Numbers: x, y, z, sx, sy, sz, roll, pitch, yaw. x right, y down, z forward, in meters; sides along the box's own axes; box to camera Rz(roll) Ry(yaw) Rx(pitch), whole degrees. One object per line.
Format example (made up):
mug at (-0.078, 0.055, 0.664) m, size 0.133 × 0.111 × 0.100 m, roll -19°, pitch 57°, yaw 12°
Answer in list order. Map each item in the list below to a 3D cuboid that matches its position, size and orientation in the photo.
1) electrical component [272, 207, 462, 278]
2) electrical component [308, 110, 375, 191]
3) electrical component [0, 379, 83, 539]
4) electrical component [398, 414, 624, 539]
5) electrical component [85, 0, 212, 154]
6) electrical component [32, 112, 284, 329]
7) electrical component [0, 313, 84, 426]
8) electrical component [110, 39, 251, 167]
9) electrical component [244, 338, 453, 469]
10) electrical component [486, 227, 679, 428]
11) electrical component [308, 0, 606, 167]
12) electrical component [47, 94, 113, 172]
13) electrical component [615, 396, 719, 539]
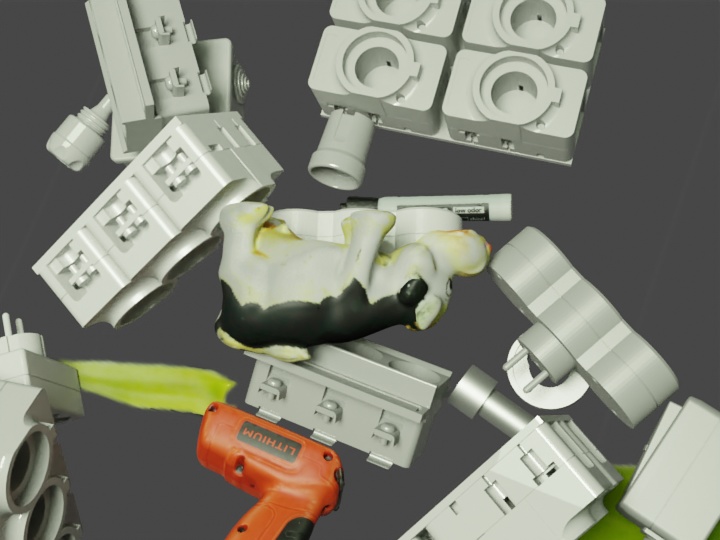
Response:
electrical component at (0.000, 0.000, 0.733) m, size 0.138 × 0.052 × 0.073 m, roll 0°, pitch 76°, yaw 10°
electrical component at (-0.012, -0.086, 0.765) m, size 0.040 × 0.040 × 0.046 m, roll 13°, pitch 73°, yaw 14°
electrical component at (-0.225, 0.151, 0.675) m, size 0.062 × 0.150 × 0.089 m, roll 10°, pitch 41°, yaw 11°
electrical component at (0.065, 0.169, 0.630) m, size 0.186 × 0.105 × 0.060 m, roll -44°, pitch 71°, yaw 10°
electrical component at (-0.146, -0.149, 0.740) m, size 0.063 × 0.078 × 0.121 m, roll -13°, pitch 72°, yaw -16°
electrical component at (-0.131, -0.031, 0.719) m, size 0.150 × 0.089 × 0.061 m, roll -42°, pitch 85°, yaw 21°
electrical component at (-0.235, 0.067, 0.744) m, size 0.047 × 0.083 × 0.075 m, roll -17°, pitch 73°, yaw 6°
electrical component at (-0.131, -0.116, 0.790) m, size 0.100 × 0.048 × 0.099 m, roll -3°, pitch 75°, yaw 10°
electrical component at (-0.010, 0.079, 0.708) m, size 0.121 × 0.079 × 0.063 m, roll 20°, pitch 102°, yaw 15°
electrical component at (0.124, 0.045, 0.673) m, size 0.074 × 0.052 × 0.138 m, roll -40°, pitch 72°, yaw -2°
electrical component at (0.068, -0.150, 0.755) m, size 0.186 × 0.060 × 0.105 m, roll 13°, pitch 78°, yaw 14°
electrical component at (-0.205, -0.106, 0.810) m, size 0.035 × 0.035 × 0.061 m, roll 35°, pitch 82°, yaw 17°
electrical component at (0.194, 0.131, 0.657) m, size 0.061 × 0.061 × 0.096 m, roll 33°, pitch 84°, yaw 17°
